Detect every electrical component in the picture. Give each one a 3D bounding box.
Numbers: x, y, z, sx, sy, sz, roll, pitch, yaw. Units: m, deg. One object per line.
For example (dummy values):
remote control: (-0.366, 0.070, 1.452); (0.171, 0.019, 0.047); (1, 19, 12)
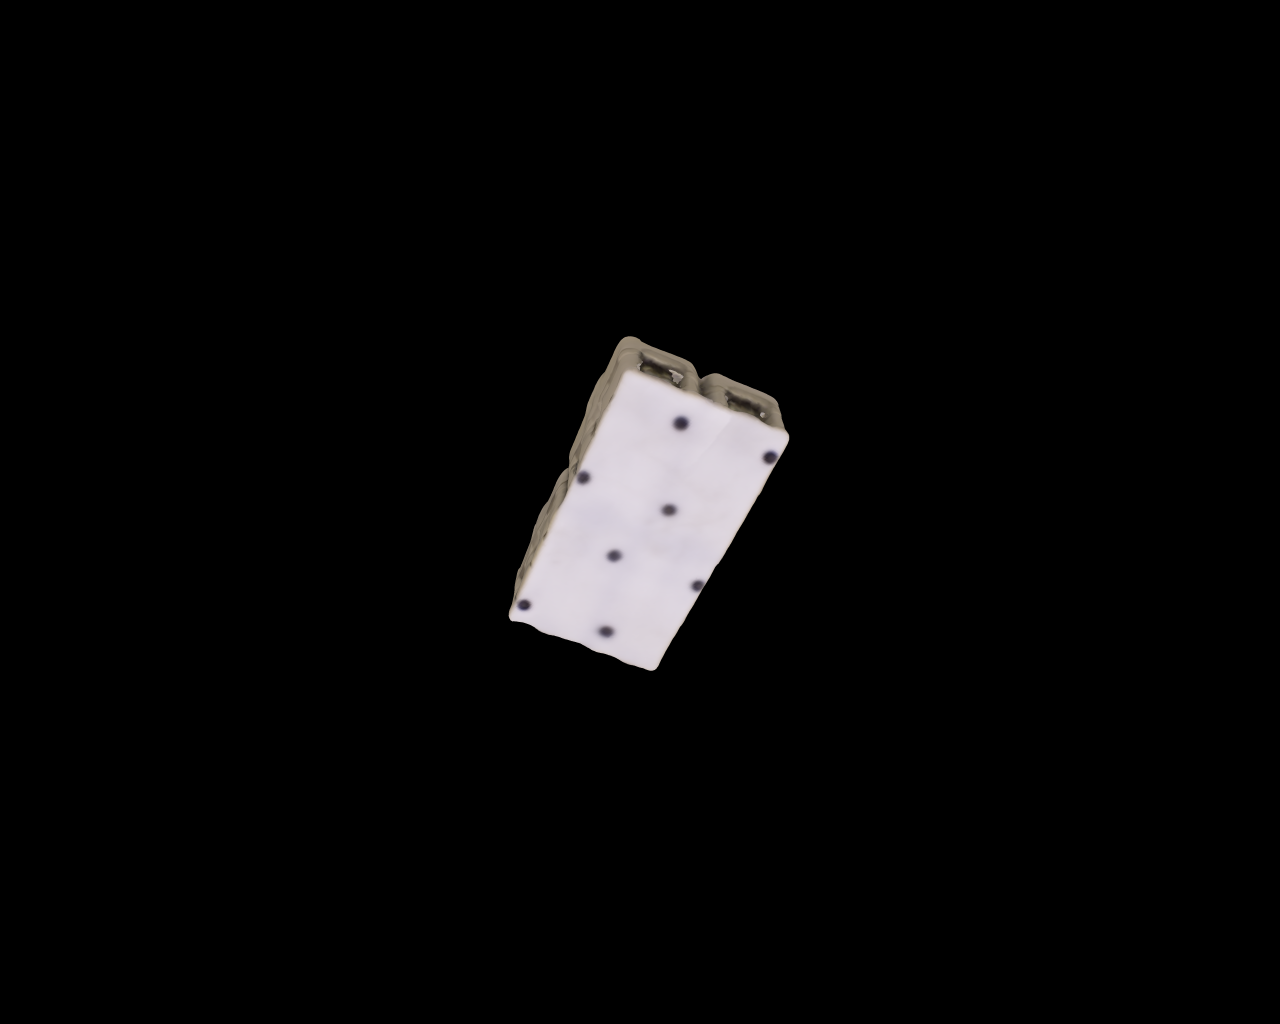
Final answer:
electrical component: (0.001, -0.003, 0.650); (0.105, 0.186, 0.060); (21, 28, -12)
